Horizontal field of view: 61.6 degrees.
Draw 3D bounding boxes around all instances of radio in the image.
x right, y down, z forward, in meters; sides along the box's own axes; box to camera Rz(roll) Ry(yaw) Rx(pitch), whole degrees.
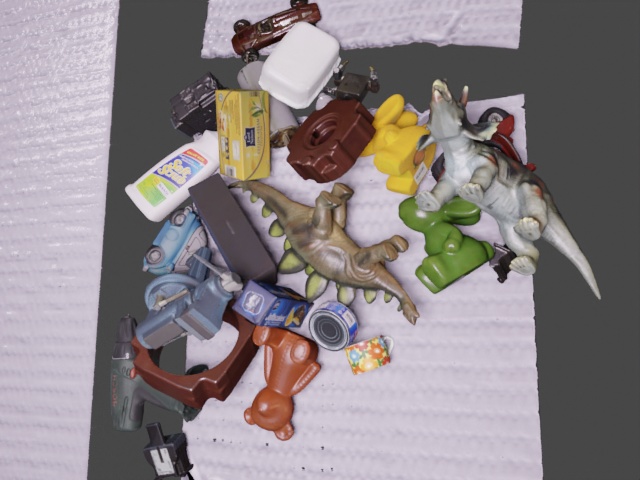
[{"bbox_3d":[-0.167,-0.004,1.042,0.073,0.131,0.230,-28,72,-11],"label":"radio"}]

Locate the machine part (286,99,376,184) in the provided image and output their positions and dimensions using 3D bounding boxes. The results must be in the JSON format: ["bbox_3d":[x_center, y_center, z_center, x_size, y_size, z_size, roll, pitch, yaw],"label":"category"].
[{"bbox_3d":[0.016,-0.185,0.989,0.179,0.056,0.179,-28,39,25],"label":"machine part"}]

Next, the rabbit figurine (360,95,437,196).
[{"bbox_3d":[0.122,-0.186,0.998,0.173,0.121,0.162,23,86,38],"label":"rabbit figurine"}]

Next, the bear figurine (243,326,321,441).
[{"bbox_3d":[-0.081,0.262,0.983,0.120,0.131,0.196,22,83,24],"label":"bear figurine"}]

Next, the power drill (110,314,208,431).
[{"bbox_3d":[-0.335,0.274,1.086,0.207,0.086,0.232,4,82,14],"label":"power drill"}]

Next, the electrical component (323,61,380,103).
[{"bbox_3d":[0.065,-0.310,1.058,0.102,0.045,0.078,22,56,22],"label":"electrical component"}]

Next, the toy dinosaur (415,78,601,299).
[{"bbox_3d":[0.292,-0.080,0.856,0.405,0.131,0.192,37,56,-10],"label":"toy dinosaur"}]

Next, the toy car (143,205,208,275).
[{"bbox_3d":[-0.285,0.012,1.103,0.103,0.109,0.161,34,89,-10],"label":"toy car"}]

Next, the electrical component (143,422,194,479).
[{"bbox_3d":[-0.305,0.408,1.055,0.075,0.048,0.119,-19,93,14],"label":"electrical component"}]

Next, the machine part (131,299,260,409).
[{"bbox_3d":[-0.231,0.198,1.015,0.202,0.087,0.201,18,51,20],"label":"machine part"}]

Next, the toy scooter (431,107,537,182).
[{"bbox_3d":[0.298,-0.137,0.953,0.184,0.075,0.135,-45,73,2],"label":"toy scooter"}]

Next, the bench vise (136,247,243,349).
[{"bbox_3d":[-0.225,0.083,0.952,0.128,0.241,0.223,36,117,-23],"label":"bench vise"}]

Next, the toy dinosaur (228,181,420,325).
[{"bbox_3d":[-0.002,-0.003,0.983,0.472,0.105,0.198,45,118,24],"label":"toy dinosaur"}]

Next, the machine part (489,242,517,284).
[{"bbox_3d":[0.336,0.003,0.922,0.039,0.084,0.139,24,76,46],"label":"machine part"}]

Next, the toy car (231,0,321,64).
[{"bbox_3d":[-0.097,-0.449,1.138,0.202,0.053,0.089,-18,74,16],"label":"toy car"}]

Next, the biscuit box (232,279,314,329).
[{"bbox_3d":[-0.078,0.117,0.961,0.063,0.202,0.059,32,92,20],"label":"biscuit box"}]

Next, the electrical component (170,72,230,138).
[{"bbox_3d":[-0.244,-0.271,1.123,0.134,0.114,0.058,-33,69,13],"label":"electrical component"}]

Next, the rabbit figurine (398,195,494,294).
[{"bbox_3d":[0.213,-0.015,0.933,0.159,0.121,0.170,-33,76,3],"label":"rabbit figurine"}]

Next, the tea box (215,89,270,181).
[{"bbox_3d":[-0.152,-0.209,1.059,0.098,0.068,0.169,22,117,46],"label":"tea box"}]

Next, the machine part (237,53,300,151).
[{"bbox_3d":[-0.105,-0.276,1.100,0.079,0.079,0.243,-30,74,11],"label":"machine part"}]
